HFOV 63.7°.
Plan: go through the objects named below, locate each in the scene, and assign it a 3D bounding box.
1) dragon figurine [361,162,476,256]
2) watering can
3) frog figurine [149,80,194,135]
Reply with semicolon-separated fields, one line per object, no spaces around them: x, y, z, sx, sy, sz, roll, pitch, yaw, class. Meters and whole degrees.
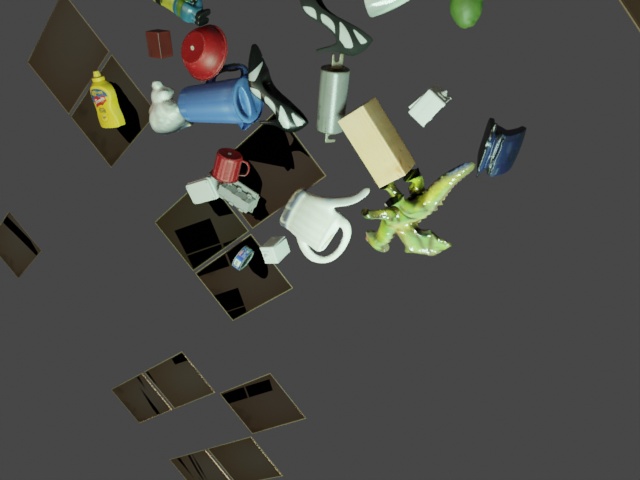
0.273;-0.058;1.398;0.407;0.125;0.239;-16;125;38;dragon figurine
0.005;-0.077;1.520;0.225;0.106;0.340;36;131;10;watering can
-0.492;-0.417;1.620;0.138;0.124;0.156;18;139;45;frog figurine
